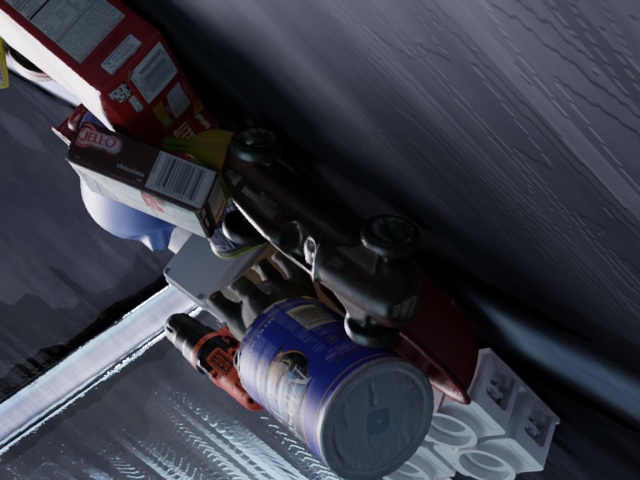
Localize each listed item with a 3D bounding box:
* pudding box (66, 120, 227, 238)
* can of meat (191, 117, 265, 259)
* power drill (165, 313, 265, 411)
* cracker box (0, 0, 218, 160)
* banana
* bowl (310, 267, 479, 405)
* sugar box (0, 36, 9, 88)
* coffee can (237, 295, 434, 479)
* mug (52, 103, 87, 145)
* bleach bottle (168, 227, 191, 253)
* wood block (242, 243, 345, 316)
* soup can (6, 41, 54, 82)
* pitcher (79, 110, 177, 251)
[{"bbox_3d":[-0.133,-0.046,0.830,0.113,0.039,0.090,23,169,5],"label":"pudding box"},{"bbox_3d":[-0.091,-0.047,0.940,0.084,0.057,0.102,58,-170,-59],"label":"can of meat"},{"bbox_3d":[-0.081,0.092,1.294,0.185,0.187,0.057,34,172,33],"label":"power drill"},{"bbox_3d":[-0.196,-0.159,0.861,0.214,0.072,0.164,39,172,20],"label":"cracker box"},{"bbox_3d":[-0.035,-0.035,0.865,0.197,0.037,0.070,40,156,-31],"label":"banana"},{"bbox_3d":[0.069,0.057,0.834,0.162,0.055,0.162,40,173,6],"label":"bowl"},{"bbox_3d":[-0.347,-0.223,1.078,0.176,0.048,0.093,-121,26,-56],"label":"sugar box"},{"bbox_3d":[0.010,0.116,0.859,0.102,0.103,0.140,46,171,-36],"label":"coffee can"},{"bbox_3d":[-0.274,-0.141,1.319,0.093,0.081,0.117,38,173,20],"label":"mug"},{"bbox_3d":[-0.156,-0.021,1.265,0.251,0.102,0.068,46,141,10],"label":"bleach bottle"},{"bbox_3d":[0.020,0.086,1.115,0.206,0.091,0.090,37,171,33],"label":"wood block"},{"bbox_3d":[-0.283,-0.199,1.085,0.068,0.068,0.102,43,172,-13],"label":"soup can"},{"bbox_3d":[-0.194,-0.088,1.112,0.149,0.145,0.243,29,170,-4],"label":"pitcher"}]
